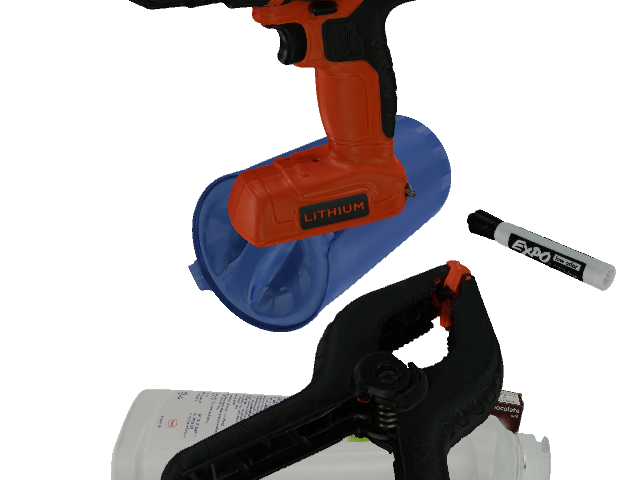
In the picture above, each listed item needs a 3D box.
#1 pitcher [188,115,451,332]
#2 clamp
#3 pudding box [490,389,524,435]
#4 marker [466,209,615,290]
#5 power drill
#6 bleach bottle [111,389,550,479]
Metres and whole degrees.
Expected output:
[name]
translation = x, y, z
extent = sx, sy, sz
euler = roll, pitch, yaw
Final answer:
[pitcher]
translation = 0.005, -0.025, 0.924
extent = 0.149, 0.145, 0.242
euler = 26, 33, 24
[clamp]
translation = 0.033, 0.073, 0.428
extent = 0.120, 0.039, 0.171
euler = 30, 51, 22
[pudding box]
translation = 0.155, 0.201, 1.151
extent = 0.113, 0.090, 0.039
euler = 8, 21, 1
[marker]
translation = 0.156, 0.005, 0.770
extent = 0.121, 0.020, 0.020
euler = 27, 18, 38
[power drill]
translation = -0.015, -0.090, 0.574
extent = 0.184, 0.188, 0.057
euler = -12, 37, -18
[bleach bottle]
translation = 0.010, 0.133, 0.635
extent = 0.251, 0.068, 0.102
euler = 1, 19, 2
